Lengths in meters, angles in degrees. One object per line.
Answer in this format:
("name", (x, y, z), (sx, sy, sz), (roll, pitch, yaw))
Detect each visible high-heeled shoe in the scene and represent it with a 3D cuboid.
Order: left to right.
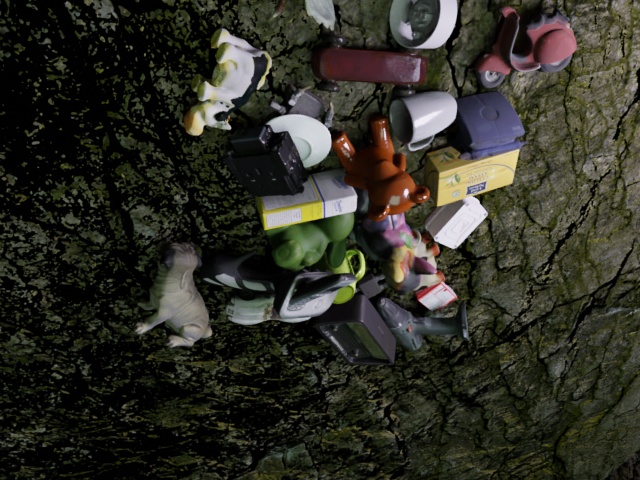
("high-heeled shoe", (-0.129, 0.092, 1.127), (0.145, 0.086, 0.248), (-29, 136, 21))

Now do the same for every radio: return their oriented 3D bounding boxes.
("radio", (0.086, 0.220, 1.284), (0.131, 0.073, 0.229), (-8, 139, 26))

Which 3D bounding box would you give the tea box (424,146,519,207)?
("tea box", (0.300, -0.142, 1.074), (0.170, 0.068, 0.098), (-19, 140, -5))

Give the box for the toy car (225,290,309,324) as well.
("toy car", (-0.109, 0.148, 1.191), (0.202, 0.056, 0.073), (0, 130, -21))

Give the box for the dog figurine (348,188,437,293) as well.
("dog figurine", (0.138, -0.007, 1.022), (0.108, 0.219, 0.191), (-11, 124, -14))

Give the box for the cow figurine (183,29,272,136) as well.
("cow figurine", (-0.148, -0.231, 0.840), (0.098, 0.068, 0.167), (12, 126, -36))

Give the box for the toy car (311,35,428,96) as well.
("toy car", (0.082, -0.286, 0.884), (0.202, 0.053, 0.089), (-4, 110, -19))

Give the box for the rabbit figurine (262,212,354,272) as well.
("rabbit figurine", (-0.002, -0.003, 1.053), (0.170, 0.121, 0.159), (-28, 140, 8))

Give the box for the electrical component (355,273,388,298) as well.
("electrical component", (0.117, 0.110, 1.265), (0.094, 0.021, 0.063), (-28, 134, 4))

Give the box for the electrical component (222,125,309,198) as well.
("electrical component", (-0.096, -0.134, 0.916), (0.115, 0.058, 0.134), (-4, 140, 25))

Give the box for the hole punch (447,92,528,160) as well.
("hole punch", (0.305, -0.212, 0.995), (0.142, 0.116, 0.092), (-12, 125, -12))

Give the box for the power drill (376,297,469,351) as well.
("power drill", (0.260, 0.202, 1.327), (0.207, 0.086, 0.231), (-11, 140, 13))

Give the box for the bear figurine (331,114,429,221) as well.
("bear figurine", (0.098, -0.121, 0.918), (0.120, 0.196, 0.131), (-23, 115, 3))

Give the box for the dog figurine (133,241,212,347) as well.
("dog figurine", (-0.259, 0.105, 1.055), (0.172, 0.121, 0.190), (20, 118, -35))

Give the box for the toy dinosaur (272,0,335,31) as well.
("toy dinosaur", (0.095, -0.411, 0.743), (0.405, 0.131, 0.192), (-17, 146, -12))

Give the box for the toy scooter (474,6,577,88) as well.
("toy scooter", (0.353, -0.345, 0.920), (0.184, 0.075, 0.135), (-16, 132, 0))

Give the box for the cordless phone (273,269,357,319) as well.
("cordless phone", (0.012, 0.089, 1.024), (0.184, 0.088, 0.146), (-22, 162, 38))

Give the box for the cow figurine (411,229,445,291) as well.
("cow figurine", (0.199, 0.040, 1.197), (0.127, 0.086, 0.194), (-28, 134, -3))

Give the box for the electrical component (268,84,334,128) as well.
("electrical component", (-0.025, -0.221, 0.905), (0.078, 0.045, 0.102), (-44, 130, 17))

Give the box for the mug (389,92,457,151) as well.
("mug", (0.191, -0.215, 0.969), (0.107, 0.081, 0.109), (-21, 129, -14))
